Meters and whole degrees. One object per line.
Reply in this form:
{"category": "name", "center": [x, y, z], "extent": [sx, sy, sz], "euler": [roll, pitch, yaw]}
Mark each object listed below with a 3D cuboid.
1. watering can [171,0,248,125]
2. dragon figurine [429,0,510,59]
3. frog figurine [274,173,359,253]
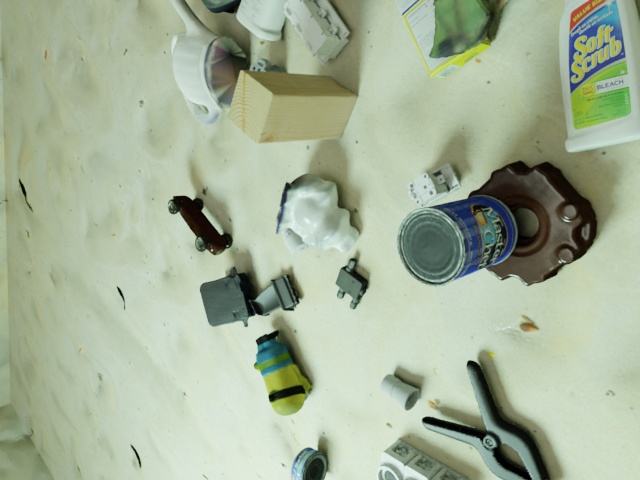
{"category": "watering can", "center": [-0.260, -0.411, 1.117], "extent": [0.226, 0.105, 0.340], "euler": [22, 130, 40]}
{"category": "dragon figurine", "center": [0.149, -0.370, 0.708], "extent": [0.406, 0.123, 0.243], "euler": [-20, 90, 35]}
{"category": "frog figurine", "center": [0.003, -0.050, 0.986], "extent": [0.159, 0.124, 0.135], "euler": [18, 108, 0]}
